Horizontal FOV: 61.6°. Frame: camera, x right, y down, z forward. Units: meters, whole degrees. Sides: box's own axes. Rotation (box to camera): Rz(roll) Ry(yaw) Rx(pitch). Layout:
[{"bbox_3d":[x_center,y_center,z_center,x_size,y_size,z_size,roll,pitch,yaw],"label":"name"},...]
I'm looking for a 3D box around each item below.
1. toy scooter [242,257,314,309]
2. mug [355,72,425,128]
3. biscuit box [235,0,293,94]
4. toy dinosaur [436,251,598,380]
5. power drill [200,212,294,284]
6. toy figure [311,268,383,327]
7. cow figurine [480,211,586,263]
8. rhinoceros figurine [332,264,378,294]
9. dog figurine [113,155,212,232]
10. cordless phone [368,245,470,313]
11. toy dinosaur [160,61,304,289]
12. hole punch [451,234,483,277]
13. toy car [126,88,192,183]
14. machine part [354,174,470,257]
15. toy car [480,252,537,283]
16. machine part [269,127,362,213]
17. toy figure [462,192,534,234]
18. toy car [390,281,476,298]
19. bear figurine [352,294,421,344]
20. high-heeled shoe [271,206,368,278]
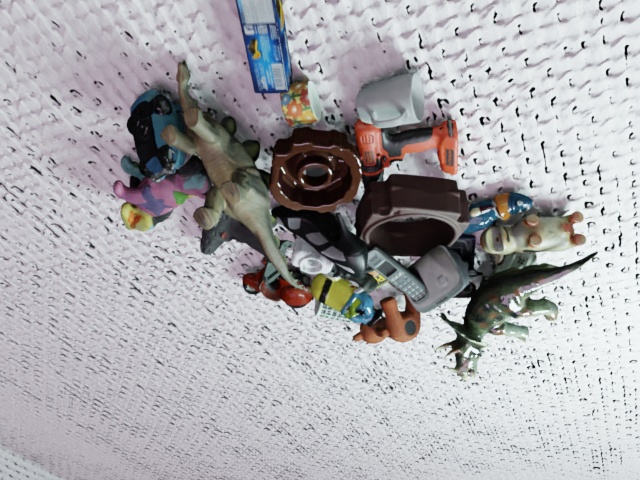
[{"bbox_3d":[-0.098,0.097,1.306,0.184,0.075,0.135,14,136,-1],"label":"toy scooter"},{"bbox_3d":[0.114,-0.225,0.910,0.107,0.109,0.080,-1,143,29],"label":"mug"},{"bbox_3d":[-0.087,-0.331,0.846,0.059,0.063,0.202,0,138,7],"label":"biscuit box"},{"bbox_3d":[0.391,0.136,1.159,0.192,0.131,0.404,6,133,-20],"label":"toy dinosaur"},{"bbox_3d":[-0.164,0.000,1.162,0.207,0.086,0.231,41,134,18],"label":"power drill"},{"bbox_3d":[0.061,0.139,1.268,0.180,0.089,0.082,39,165,7],"label":"toy figure"},{"bbox_3d":[0.426,-0.007,1.108,0.195,0.085,0.127,-5,166,-5],"label":"cow figurine"},{"bbox_3d":[0.057,0.037,1.171,0.190,0.073,0.112,45,119,-3],"label":"rhinoceros figurine"},{"bbox_3d":[-0.297,-0.096,1.100,0.219,0.108,0.191,3,137,1],"label":"dog figurine"},{"bbox_3d":[0.192,0.051,1.079,0.184,0.089,0.146,35,134,-11],"label":"cordless phone"},{"bbox_3d":[-0.148,-0.097,0.979,0.105,0.198,0.470,-18,100,24],"label":"toy dinosaur"},{"bbox_3d":[0.291,0.039,1.194,0.142,0.092,0.115,-3,169,10],"label":"hole punch"},{"bbox_3d":[-0.280,-0.189,0.986,0.109,0.161,0.103,-24,169,39],"label":"toy car"},{"bbox_3d":[0.178,-0.041,1.066,0.201,0.087,0.201,4,153,-9],"label":"machine part"},{"bbox_3d":[0.428,0.086,1.235,0.073,0.056,0.201,10,137,-3],"label":"toy car"},{"bbox_3d":[-0.009,-0.126,0.976,0.179,0.056,0.179,0,138,0],"label":"machine part"},{"bbox_3d":[0.350,-0.060,1.087,0.154,0.064,0.057,-23,92,23],"label":"toy figure"},{"bbox_3d":[0.264,0.112,1.263,0.202,0.053,0.089,3,177,2],"label":"toy car"},{"bbox_3d":[0.166,0.201,1.373,0.120,0.131,0.196,-11,-179,-31],"label":"bear figurine"},{"bbox_3d":[-0.002,-0.003,1.109,0.249,0.086,0.145,12,129,50],"label":"high-heeled shoe"}]
